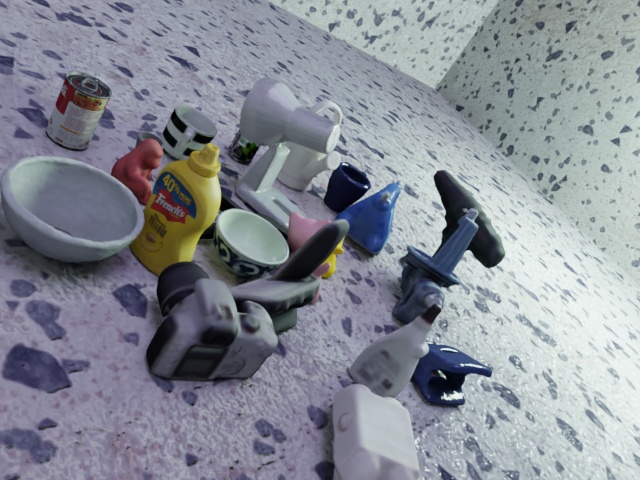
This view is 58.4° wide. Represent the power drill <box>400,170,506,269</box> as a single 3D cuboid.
[{"bbox_3d":[0.268,-0.004,1.209,0.076,0.208,0.229,-3,45,-52],"label":"power drill"}]

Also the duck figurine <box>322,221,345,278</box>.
[{"bbox_3d":[0.009,0.004,1.024,0.078,0.086,0.104,15,33,-36],"label":"duck figurine"}]

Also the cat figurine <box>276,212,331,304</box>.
[{"bbox_3d":[-0.020,0.019,0.928,0.067,0.117,0.127,14,34,-38],"label":"cat figurine"}]

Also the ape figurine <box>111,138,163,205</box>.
[{"bbox_3d":[-0.270,-0.112,0.873,0.076,0.092,0.078,33,26,-6],"label":"ape figurine"}]

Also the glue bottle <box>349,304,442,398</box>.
[{"bbox_3d":[0.115,0.153,0.804,0.078,0.173,0.037,44,27,17],"label":"glue bottle"}]

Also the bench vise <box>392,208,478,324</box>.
[{"bbox_3d":[0.230,0.055,1.051,0.122,0.219,0.207,24,28,-23],"label":"bench vise"}]

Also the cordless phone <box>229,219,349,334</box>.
[{"bbox_3d":[-0.044,0.041,0.784,0.094,0.185,0.148,43,27,14],"label":"cordless phone"}]

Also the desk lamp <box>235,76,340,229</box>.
[{"bbox_3d":[-0.070,-0.163,1.060,0.203,0.213,0.118,40,26,9],"label":"desk lamp"}]

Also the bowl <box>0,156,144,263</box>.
[{"bbox_3d":[-0.309,-0.026,0.703,0.168,0.074,0.167,28,27,-15],"label":"bowl"}]

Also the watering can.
[{"bbox_3d":[-0.016,-0.204,1.216,0.172,0.194,0.101,44,27,17],"label":"watering can"}]

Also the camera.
[{"bbox_3d":[-0.134,0.087,0.695,0.144,0.100,0.136,12,34,-39],"label":"camera"}]

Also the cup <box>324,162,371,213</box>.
[{"bbox_3d":[0.056,-0.111,1.261,0.091,0.095,0.118,41,27,12],"label":"cup"}]

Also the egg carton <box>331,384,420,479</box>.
[{"bbox_3d":[0.062,0.248,0.699,0.107,0.069,0.150,27,27,-17],"label":"egg carton"}]

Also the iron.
[{"bbox_3d":[0.129,-0.071,1.229,0.118,0.141,0.259,38,26,4],"label":"iron"}]

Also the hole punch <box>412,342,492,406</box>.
[{"bbox_3d":[0.203,0.201,0.923,0.109,0.091,0.101,15,33,-36],"label":"hole punch"}]
